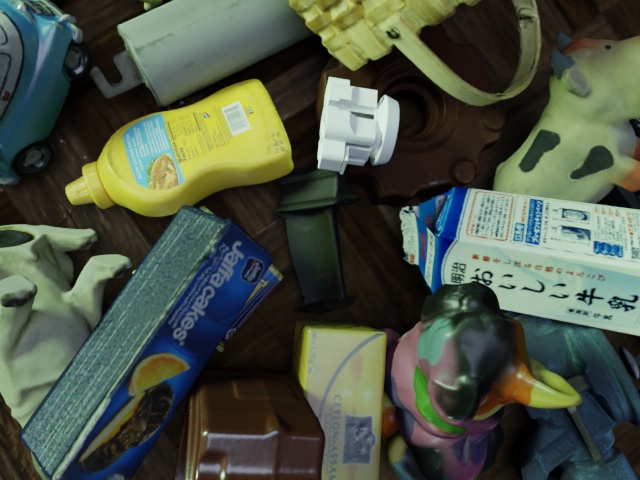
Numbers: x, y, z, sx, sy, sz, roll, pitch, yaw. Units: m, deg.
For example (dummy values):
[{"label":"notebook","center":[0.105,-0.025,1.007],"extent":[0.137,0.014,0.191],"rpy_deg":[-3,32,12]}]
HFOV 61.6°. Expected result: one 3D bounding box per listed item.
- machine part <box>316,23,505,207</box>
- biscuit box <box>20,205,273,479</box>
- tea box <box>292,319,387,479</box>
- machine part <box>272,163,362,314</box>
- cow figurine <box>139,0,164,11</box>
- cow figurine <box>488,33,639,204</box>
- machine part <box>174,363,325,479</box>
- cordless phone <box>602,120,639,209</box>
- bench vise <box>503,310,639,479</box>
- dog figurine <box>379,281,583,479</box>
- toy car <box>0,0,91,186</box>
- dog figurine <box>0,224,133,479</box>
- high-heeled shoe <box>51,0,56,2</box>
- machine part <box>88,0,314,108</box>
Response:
[{"label":"machine part","center":[0.082,-0.119,0.507],"extent":[0.179,0.056,0.179],"rpy_deg":[0,85,-6]},{"label":"biscuit box","center":[-0.119,0.073,0.390],"extent":[0.202,0.063,0.059],"rpy_deg":[-58,138,-14]},{"label":"tea box","center":[0.009,0.156,0.458],"extent":[0.068,0.098,0.169],"rpy_deg":[6,83,-7]},{"label":"machine part","center":[-0.001,-0.001,0.486],"extent":[0.084,0.039,0.138],"rpy_deg":[-3,95,30]},{"label":"cow figurine","center":[-0.180,-0.263,0.479],"extent":[0.167,0.068,0.098],"rpy_deg":[43,85,-1]},{"label":"cow figurine","center":[0.218,-0.087,0.463],"extent":[0.127,0.194,0.085],"rpy_deg":[34,46,3]},{"label":"machine part","center":[-0.064,0.203,0.385],"extent":[0.087,0.201,0.201],"rpy_deg":[6,93,-14]},{"label":"cordless phone","center":[0.360,-0.100,0.538],"extent":[0.184,0.089,0.146],"rpy_deg":[-35,89,-19]},{"label":"bench vise","center":[0.273,0.136,0.469],"extent":[0.241,0.128,0.224],"rpy_deg":[-28,70,10]},{"label":"dog figurine","center":[0.107,0.127,0.411],"extent":[0.108,0.219,0.191],"rpy_deg":[-5,86,-4]},{"label":"toy car","center":[-0.265,-0.124,0.423],"extent":[0.109,0.103,0.161],"rpy_deg":[41,106,8]},{"label":"dog figurine","center":[-0.235,0.094,0.444],"extent":[0.121,0.173,0.190],"rpy_deg":[-10,116,-41]},{"label":"high-heeled shoe","center":[-0.332,-0.162,0.469],"extent":[0.145,0.086,0.248],"rpy_deg":[21,103,-36]},{"label":"machine part","center":[-0.085,-0.188,0.481],"extent":[0.243,0.079,0.079],"rpy_deg":[-30,90,-8]}]
